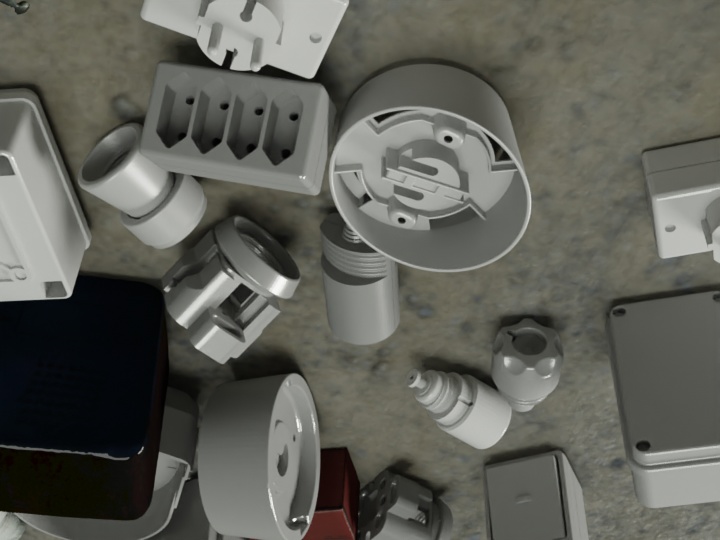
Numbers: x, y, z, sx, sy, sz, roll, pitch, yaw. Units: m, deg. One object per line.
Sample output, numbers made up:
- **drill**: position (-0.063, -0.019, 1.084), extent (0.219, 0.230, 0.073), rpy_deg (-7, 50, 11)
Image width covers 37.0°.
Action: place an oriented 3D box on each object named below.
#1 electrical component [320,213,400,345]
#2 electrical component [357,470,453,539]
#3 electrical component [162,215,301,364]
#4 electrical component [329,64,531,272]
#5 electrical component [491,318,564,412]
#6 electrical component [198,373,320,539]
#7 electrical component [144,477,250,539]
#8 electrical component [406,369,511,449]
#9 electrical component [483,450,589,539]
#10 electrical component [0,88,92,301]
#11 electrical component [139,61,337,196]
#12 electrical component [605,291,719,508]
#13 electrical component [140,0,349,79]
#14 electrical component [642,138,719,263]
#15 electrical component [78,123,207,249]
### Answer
- **electrical component**: position (0.000, 0.000, 0.611), extent (0.043, 0.043, 0.081), rpy_deg (-1, 136, 4)
- **electrical component**: position (0.031, 0.188, 0.796), extent (0.057, 0.058, 0.078), rpy_deg (27, 131, -19)
- **electrical component**: position (-0.071, 0.007, 0.604), extent (0.057, 0.078, 0.058), rpy_deg (-45, 122, 13)
- **electrical component**: position (0.034, -0.051, 0.542), extent (0.099, 0.064, 0.099), rpy_deg (1, 136, 1)
- **electrical component**: position (0.104, 0.064, 0.673), extent (0.043, 0.043, 0.062), rpy_deg (0, 137, 3)
- **electrical component**: position (-0.070, 0.122, 0.699), extent (0.060, 0.108, 0.108), rpy_deg (-3, 136, 14)
- **electrical component**: position (-0.133, 0.209, 0.810), extent (0.113, 0.078, 0.057), rpy_deg (-25, 133, 26)
- **electrical component**: position (0.063, 0.086, 0.700), extent (0.078, 0.040, 0.040), rpy_deg (31, 129, -26)
- **electrical component**: position (0.124, 0.182, 0.756), extent (0.062, 0.096, 0.061), rpy_deg (-16, 132, 17)
- **electrical component**: position (-0.214, -0.036, 0.574), extent (0.109, 0.056, 0.108), rpy_deg (-3, 136, 5)
- **electrical component**: position (-0.055, -0.066, 0.540), extent (0.083, 0.047, 0.076), rpy_deg (10, 174, 10)
- **electrical component**: position (0.190, 0.074, 0.629), extent (0.078, 0.113, 0.057), rpy_deg (-9, 138, 12)
- **electrical component**: position (-0.051, -0.114, 0.472), extent (0.083, 0.075, 0.047), rpy_deg (17, 134, -15)
- **electrical component**: position (0.194, -0.028, 0.551), extent (0.083, 0.075, 0.047), rpy_deg (-10, 135, 13)
- **electrical component**: position (-0.114, -0.044, 0.570), extent (0.045, 0.045, 0.055), rpy_deg (-23, 131, 24)
